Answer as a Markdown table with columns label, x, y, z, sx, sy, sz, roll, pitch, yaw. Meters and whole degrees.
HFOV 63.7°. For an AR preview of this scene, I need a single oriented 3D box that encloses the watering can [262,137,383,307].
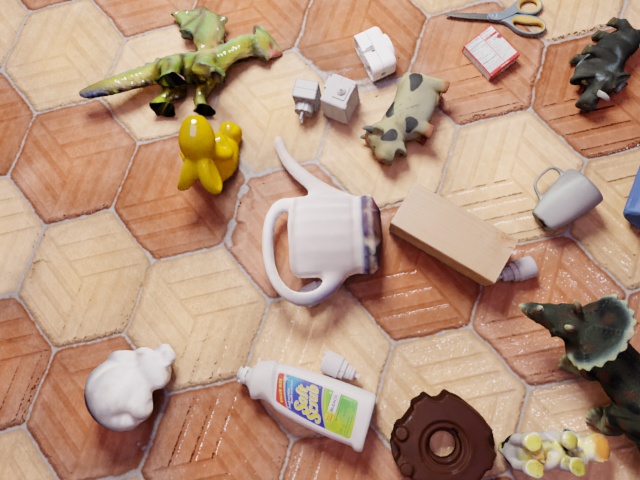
| label | x | y | z | sx | sy | sz | roll | pitch | yaw |
| --- | --- | --- | --- | --- | --- | --- | --- | --- | --- |
| watering can | 0.003 | -0.049 | 0.972 | 0.224 | 0.102 | 0.353 | -2 | 70 | 4 |

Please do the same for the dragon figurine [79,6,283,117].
| label | x | y | z | sx | sy | sz | roll | pitch | yaw |
| --- | --- | --- | --- | --- | --- | --- | --- | --- | --- |
| dragon figurine | -0.286 | -0.392 | 1.086 | 0.410 | 0.119 | 0.248 | 3 | 62 | 4 |

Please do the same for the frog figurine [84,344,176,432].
| label | x | y | z | sx | sy | sz | roll | pitch | yaw |
| --- | --- | --- | --- | --- | --- | --- | --- | --- | --- |
| frog figurine | -0.335 | 0.259 | 0.930 | 0.159 | 0.121 | 0.140 | -34 | 58 | 10 |
